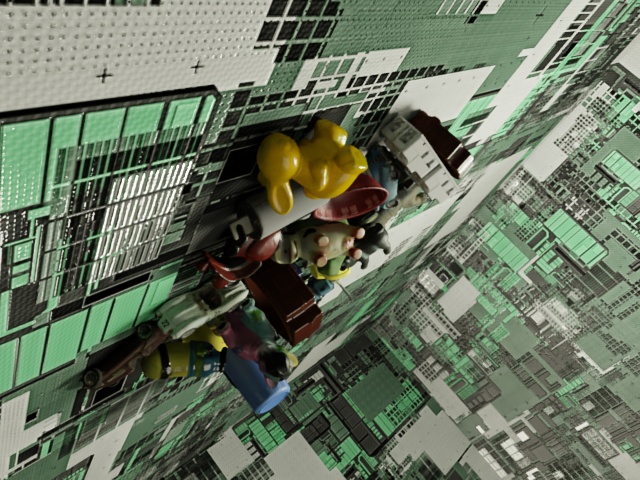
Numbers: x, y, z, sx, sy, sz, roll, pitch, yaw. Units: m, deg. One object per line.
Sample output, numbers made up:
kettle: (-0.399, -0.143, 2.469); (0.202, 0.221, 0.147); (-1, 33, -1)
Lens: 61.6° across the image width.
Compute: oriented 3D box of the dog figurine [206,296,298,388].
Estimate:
dog figurine: (-0.147, 0.230, 1.213); (0.108, 0.219, 0.192); (-43, -155, -18)

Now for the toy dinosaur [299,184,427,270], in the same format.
toy dinosaur: (0.124, -0.061, 1.397); (0.471, 0.105, 0.198); (-44, 157, 17)

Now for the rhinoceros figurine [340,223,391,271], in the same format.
rhinoceros figurine: (0.086, 0.030, 1.330); (0.190, 0.073, 0.112); (-29, 159, 11)

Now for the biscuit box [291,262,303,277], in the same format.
biscuit box: (-0.115, 0.130, 1.397); (0.063, 0.059, 0.202); (-27, 158, -42)

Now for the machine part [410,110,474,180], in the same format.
machine part: (0.271, -0.211, 1.207); (0.056, 0.179, 0.179); (-46, 164, 7)

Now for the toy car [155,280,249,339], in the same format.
toy car: (-0.237, 0.131, 1.091); (0.202, 0.073, 0.056); (-28, 162, -40)

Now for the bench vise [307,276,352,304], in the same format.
bench vise: (-0.039, 0.185, 1.556); (0.224, 0.128, 0.241); (-23, -168, 14)

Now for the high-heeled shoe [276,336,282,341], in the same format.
high-heeled shoe: (-0.181, 0.288, 1.520); (0.145, 0.086, 0.249); (-56, -161, -23)

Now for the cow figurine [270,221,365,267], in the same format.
cow figurine: (-0.020, 0.004, 1.109); (0.195, 0.127, 0.085); (-12, 111, -33)

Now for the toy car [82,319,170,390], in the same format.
toy car: (-0.382, 0.235, 1.074); (0.202, 0.053, 0.089); (-42, 167, -4)

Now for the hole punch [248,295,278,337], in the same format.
hole punch: (-0.178, 0.201, 1.327); (0.092, 0.142, 0.115); (-33, 174, -15)

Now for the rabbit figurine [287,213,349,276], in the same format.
rabbit figurine: (-0.003, -0.004, 1.222); (0.159, 0.121, 0.170); (-51, 147, 17)

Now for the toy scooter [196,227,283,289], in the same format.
toy scooter: (-0.158, 0.025, 1.005); (0.184, 0.075, 0.135); (-45, 156, 15)

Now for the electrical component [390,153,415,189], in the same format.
electrical component: (0.194, -0.172, 1.266); (0.045, 0.102, 0.078); (-37, 174, -32)

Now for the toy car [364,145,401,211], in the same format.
toy car: (0.116, -0.128, 1.191); (0.103, 0.109, 0.161); (-21, 151, -8)

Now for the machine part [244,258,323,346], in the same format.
machine part: (-0.088, 0.129, 1.203); (0.087, 0.201, 0.201); (-34, 163, -16)

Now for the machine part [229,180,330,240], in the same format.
machine part: (-0.063, -0.068, 0.969); (0.243, 0.079, 0.079); (-30, 160, -33)

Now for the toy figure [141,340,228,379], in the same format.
toy figure: (-0.294, 0.259, 1.167); (0.089, 0.180, 0.082); (-141, -119, -72)

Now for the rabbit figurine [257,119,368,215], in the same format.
rabbit figurine: (-0.038, -0.125, 0.870); (0.173, 0.122, 0.162); (4, 143, -49)
